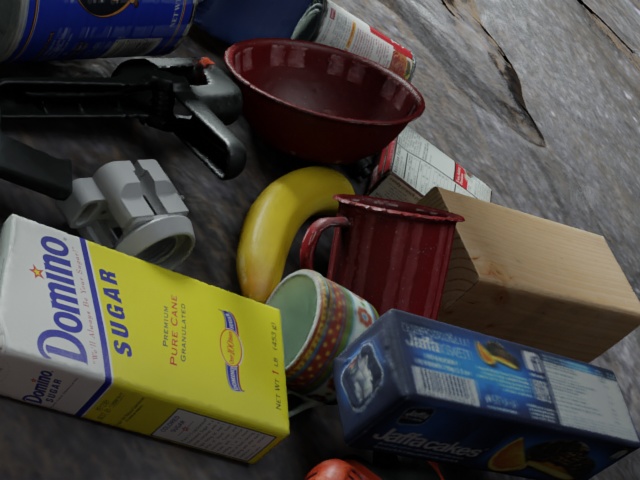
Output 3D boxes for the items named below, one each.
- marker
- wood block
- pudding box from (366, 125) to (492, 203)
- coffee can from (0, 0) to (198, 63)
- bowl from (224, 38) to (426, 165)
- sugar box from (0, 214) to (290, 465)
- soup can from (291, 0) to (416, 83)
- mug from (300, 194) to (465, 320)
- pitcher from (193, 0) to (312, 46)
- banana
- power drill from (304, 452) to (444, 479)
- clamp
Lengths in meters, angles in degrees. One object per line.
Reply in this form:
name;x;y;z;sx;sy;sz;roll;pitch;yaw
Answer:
marker;0.003;-0.100;0.904;0.121;0.020;0.020;52;34;10
wood block;0.151;0.038;0.851;0.205;0.090;0.091;13;45;-38
pudding box;0.096;-0.040;0.922;0.113;0.039;0.090;34;35;-13
coffee can;-0.166;-0.170;0.709;0.140;0.103;0.103;-14;64;-45
bowl;-0.002;-0.104;0.840;0.162;0.055;0.162;12;27;-7
sugar box;-0.102;0.058;0.597;0.176;0.048;0.093;24;40;-31
soup can;0.025;-0.163;0.952;0.102;0.069;0.068;27;37;-24
mug;0.038;0.015;0.738;0.117;0.081;0.093;5;9;-34
pitcher;-0.029;-0.276;0.855;0.144;0.243;0.149;17;36;-31
banana;-0.016;-0.014;0.774;0.069;0.037;0.197;46;33;5
power drill;0.083;0.159;0.675;0.184;0.057;0.187;39;34;-8
clamp;-0.099;-0.090;0.723;0.165;0.036;0.209;19;21;12
